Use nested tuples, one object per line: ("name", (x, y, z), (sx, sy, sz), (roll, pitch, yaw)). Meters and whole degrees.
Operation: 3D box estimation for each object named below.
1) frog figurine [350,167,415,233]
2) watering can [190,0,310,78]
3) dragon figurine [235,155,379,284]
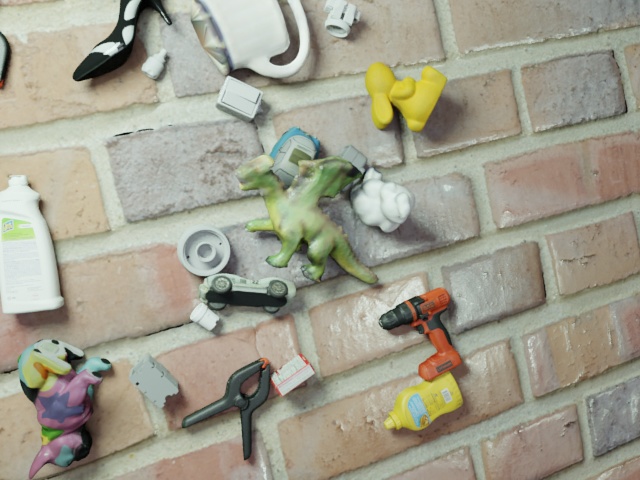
("frog figurine", (0.137, -0.072, 1.100), (0.123, 0.162, 0.134), (-24, 123, -3))
("watering can", (-0.158, -0.480, 1.037), (0.226, 0.104, 0.345), (-27, 100, -13))
("dragon figurine", (0.003, -0.053, 1.045), (0.408, 0.125, 0.239), (18, 115, -27))
